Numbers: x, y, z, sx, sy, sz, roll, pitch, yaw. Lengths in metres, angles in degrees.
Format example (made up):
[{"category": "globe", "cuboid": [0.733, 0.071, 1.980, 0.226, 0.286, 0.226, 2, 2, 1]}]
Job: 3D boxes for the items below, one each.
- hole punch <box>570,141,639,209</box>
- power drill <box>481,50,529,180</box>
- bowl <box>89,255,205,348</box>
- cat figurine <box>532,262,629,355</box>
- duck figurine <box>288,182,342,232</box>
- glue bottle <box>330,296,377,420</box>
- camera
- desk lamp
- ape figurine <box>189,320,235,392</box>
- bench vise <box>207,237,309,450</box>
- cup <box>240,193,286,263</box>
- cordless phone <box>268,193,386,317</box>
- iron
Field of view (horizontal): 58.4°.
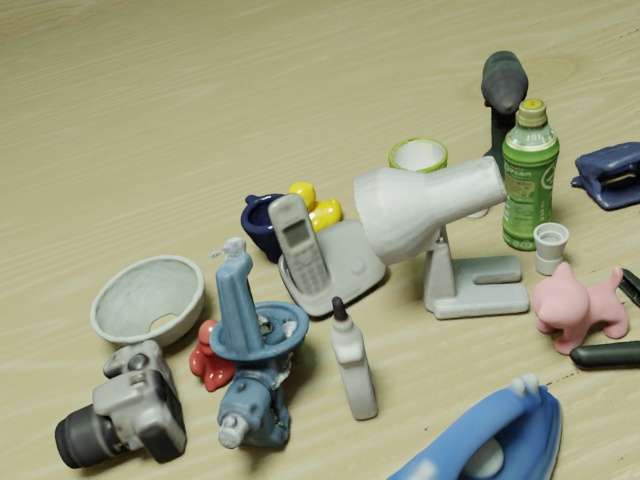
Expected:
[{"category": "hole punch", "cuboid": [0.447, -0.113, 0.861, 0.108, 0.091, 0.101, -17, 40, -3]}, {"category": "power drill", "cuboid": [0.291, -0.188, 0.902, 0.075, 0.209, 0.229, -2, 42, 15]}, {"category": "bowl", "cuboid": [-0.238, 0.102, 0.831, 0.167, 0.075, 0.167, -8, 41, 7]}, {"category": "cat figurine", "cuboid": [0.300, 0.072, 0.672, 0.128, 0.118, 0.067, -20, 41, -7]}, {"category": "duck figurine", "cuboid": [-0.019, -0.057, 0.939, 0.104, 0.086, 0.077, -12, 40, 3]}, {"category": "glue bottle", "cuboid": [0.034, 0.126, 0.646, 0.037, 0.173, 0.078, -14, 40, 1]}, {"category": "camera", "cuboid": [-0.248, 0.204, 0.698, 0.137, 0.101, 0.143, -22, 41, -8]}, {"category": "desk lamp", "cuboid": [0.157, -0.007, 0.730, 0.203, 0.214, 0.118, -6, 41, 10]}, {"category": "ape figurine", "cuboid": [-0.134, 0.141, 0.743, 0.077, 0.092, 0.076, -2, 42, 15]}, {"category": "bench vise", "cuboid": [-0.071, 0.118, 0.650, 0.121, 0.220, 0.207, -14, 40, 1]}, {"category": "cup", "cuboid": [-0.077, -0.017, 0.904, 0.092, 0.095, 0.117, -33, 43, -20]}, {"category": "cordless phone", "cuboid": [0.007, 0.003, 0.786, 0.148, 0.185, 0.093, -30, 43, -18]}, {"category": "iron", "cuboid": [0.154, 0.201, 0.549, 0.259, 0.142, 0.118, -36, 44, -23]}]
